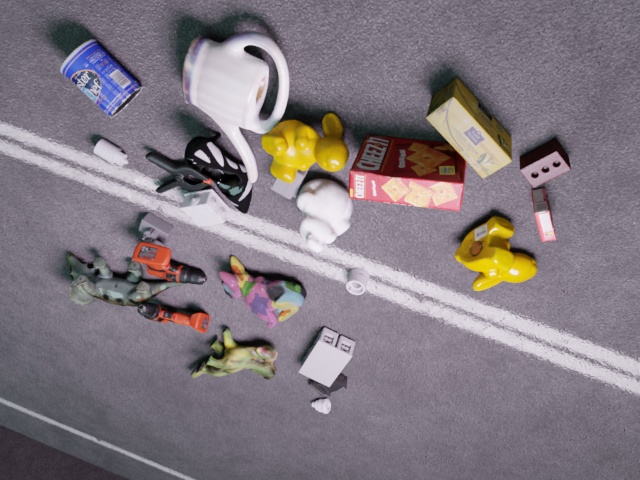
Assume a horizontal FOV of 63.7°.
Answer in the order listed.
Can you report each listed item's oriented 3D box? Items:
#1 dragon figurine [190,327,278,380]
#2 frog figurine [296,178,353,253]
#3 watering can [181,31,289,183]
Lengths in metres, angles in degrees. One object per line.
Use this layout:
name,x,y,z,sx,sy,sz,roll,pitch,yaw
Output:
dragon figurine,-0.263,0.415,1.685,0.242,0.125,0.402,27,140,-13
frog figurine,0.004,-0.058,1.158,0.136,0.163,0.121,44,127,-17
watering can,-0.187,-0.284,1.086,0.224,0.106,0.339,24,131,2
